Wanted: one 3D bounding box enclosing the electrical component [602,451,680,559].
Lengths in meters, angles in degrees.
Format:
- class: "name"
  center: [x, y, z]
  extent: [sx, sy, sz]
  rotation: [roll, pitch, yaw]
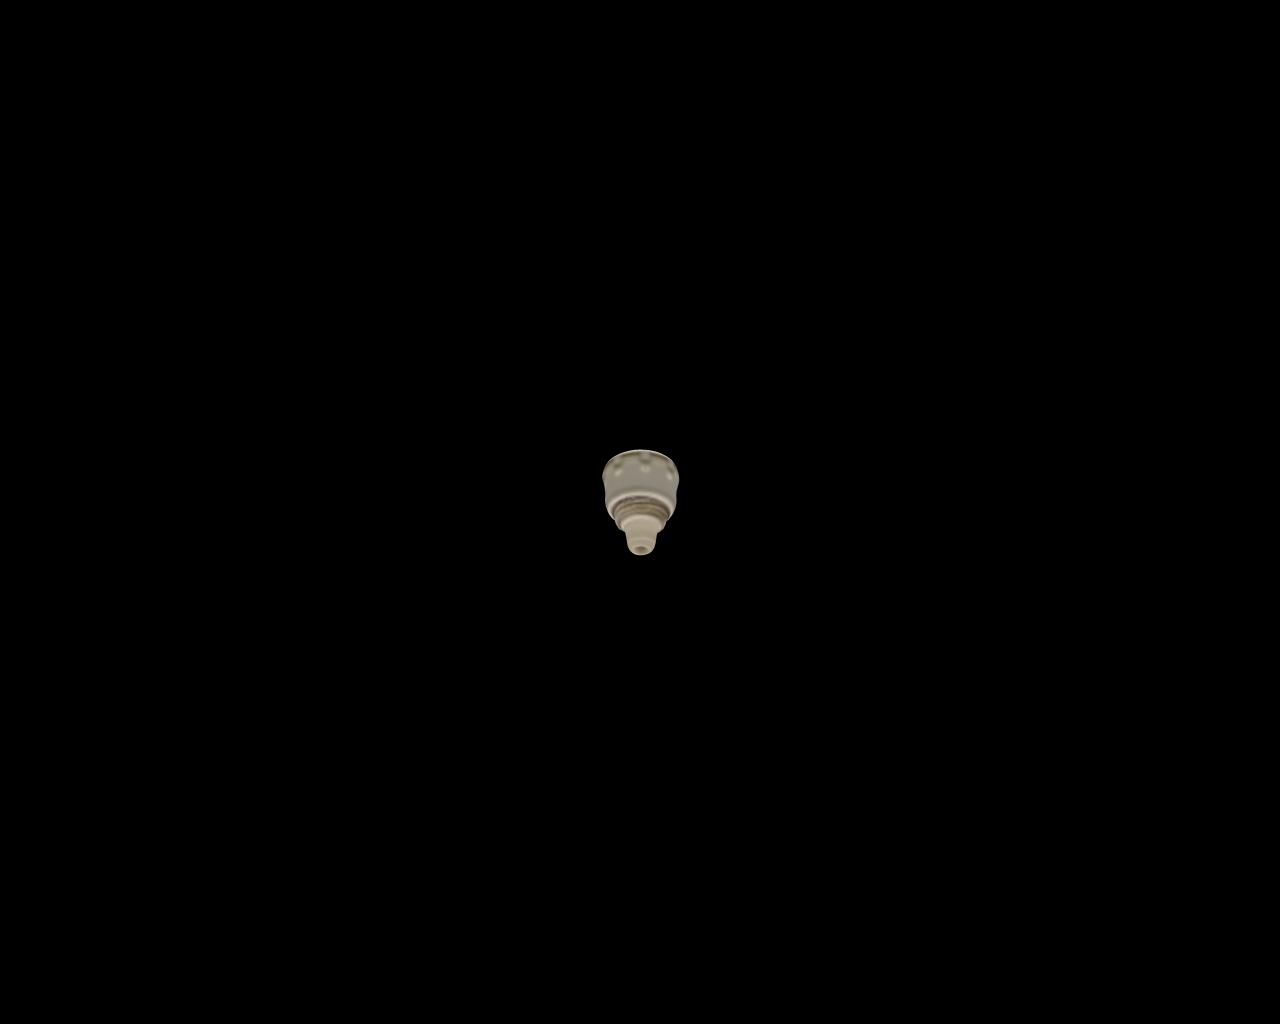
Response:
- class: "electrical component"
  center: [0.001, -0.003, 0.650]
  extent: [0.048, 0.062, 0.048]
  rotation: [0, -32, 0]
